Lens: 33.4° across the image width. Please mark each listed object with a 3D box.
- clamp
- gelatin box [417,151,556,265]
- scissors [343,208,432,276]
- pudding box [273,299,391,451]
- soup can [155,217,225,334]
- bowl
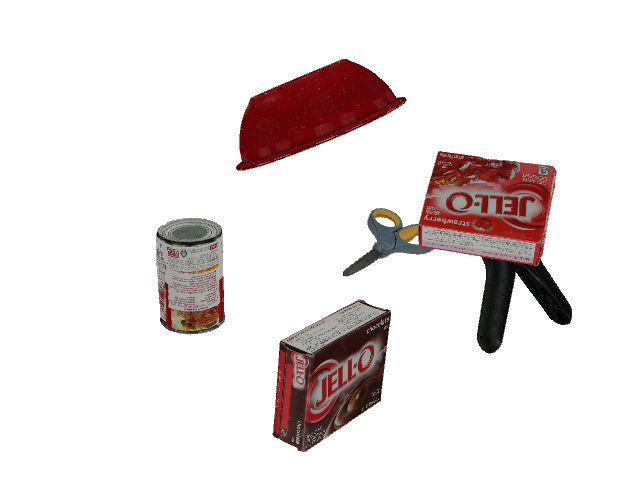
[{"bbox_3d":[0.171,0.019,0.987,0.120,0.171,0.039,-26,8,-42],"label":"clamp"},{"bbox_3d":[0.121,-0.025,0.772,0.089,0.073,0.030,9,-37,13],"label":"gelatin box"},{"bbox_3d":[0.061,-0.001,1.241,0.096,0.016,0.201,37,31,31],"label":"scissors"},{"bbox_3d":[0.010,0.109,0.879,0.039,0.090,0.113,21,28,30],"label":"pudding box"},{"bbox_3d":[-0.133,0.036,1.097,0.068,0.102,0.068,1,23,0],"label":"soup can"},{"bbox_3d":[-0.010,-0.117,0.936,0.162,0.055,0.162,-22,9,4],"label":"bowl"}]
